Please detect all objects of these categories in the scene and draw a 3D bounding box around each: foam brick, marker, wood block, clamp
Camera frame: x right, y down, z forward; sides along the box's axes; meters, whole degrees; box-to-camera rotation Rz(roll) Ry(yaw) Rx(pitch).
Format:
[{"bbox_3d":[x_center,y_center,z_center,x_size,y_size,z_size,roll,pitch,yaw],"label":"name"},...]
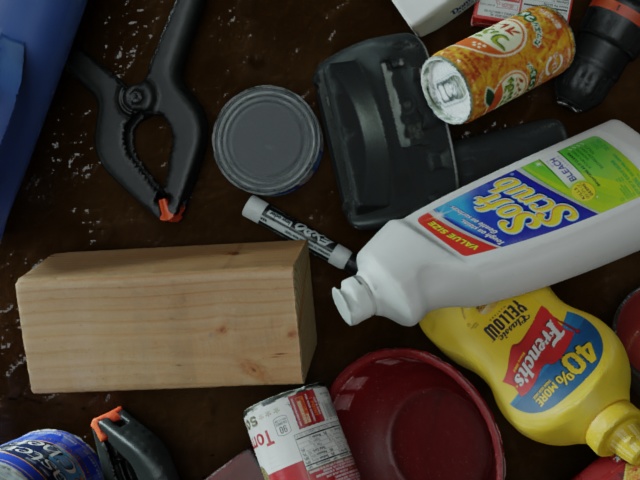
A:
[{"bbox_3d":[-0.048,0.202,0.829,0.051,0.053,0.078,-38,83,5],"label":"foam brick"},{"bbox_3d":[-0.006,0.001,0.844,0.121,0.020,0.020,29,92,7],"label":"marker"},{"bbox_3d":[-0.112,0.057,0.812,0.206,0.090,0.090,-3,103,7],"label":"wood block"},{"bbox_3d":[-0.134,-0.120,0.853,0.165,0.036,0.210,-22,85,10],"label":"clamp"},{"bbox_3d":[-0.128,0.215,0.835,0.171,0.039,0.120,52,128,20],"label":"clamp"}]

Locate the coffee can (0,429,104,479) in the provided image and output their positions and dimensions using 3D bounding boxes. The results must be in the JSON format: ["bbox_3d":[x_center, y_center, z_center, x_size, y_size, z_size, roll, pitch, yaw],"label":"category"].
[{"bbox_3d":[-0.229,0.205,0.807,0.103,0.140,0.103,0,89,7],"label":"coffee can"}]

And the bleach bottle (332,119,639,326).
[{"bbox_3d":[0.129,0.002,0.752,0.250,0.068,0.103,-24,53,-14],"label":"bleach bottle"}]

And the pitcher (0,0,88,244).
[{"bbox_3d":[-0.259,-0.117,0.801,0.149,0.145,0.243,28,99,13],"label":"pitcher"}]

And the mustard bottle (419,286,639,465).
[{"bbox_3d":[0.160,0.087,0.756,0.096,0.058,0.192,-43,50,0],"label":"mustard bottle"}]

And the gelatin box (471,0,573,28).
[{"bbox_3d":[0.160,-0.204,0.823,0.073,0.030,0.089,11,90,6],"label":"gelatin box"}]

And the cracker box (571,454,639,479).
[{"bbox_3d":[0.227,0.264,0.746,0.164,0.072,0.213,-39,110,5],"label":"cracker box"}]

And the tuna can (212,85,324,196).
[{"bbox_3d":[-0.040,-0.077,0.843,0.086,0.033,0.086,0,89,7],"label":"tuna can"}]

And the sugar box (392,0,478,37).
[{"bbox_3d":[0.065,-0.251,0.813,0.093,0.048,0.176,-33,78,13],"label":"sugar box"}]

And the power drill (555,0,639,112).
[{"bbox_3d":[0.286,-0.145,0.774,0.188,0.057,0.184,31,95,20],"label":"power drill"}]

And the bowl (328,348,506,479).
[{"bbox_3d":[0.076,0.158,0.795,0.162,0.055,0.162,1,91,36],"label":"bowl"}]

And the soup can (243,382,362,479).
[{"bbox_3d":[-0.009,0.163,0.779,0.068,0.068,0.102,-23,76,6],"label":"soup can"}]
